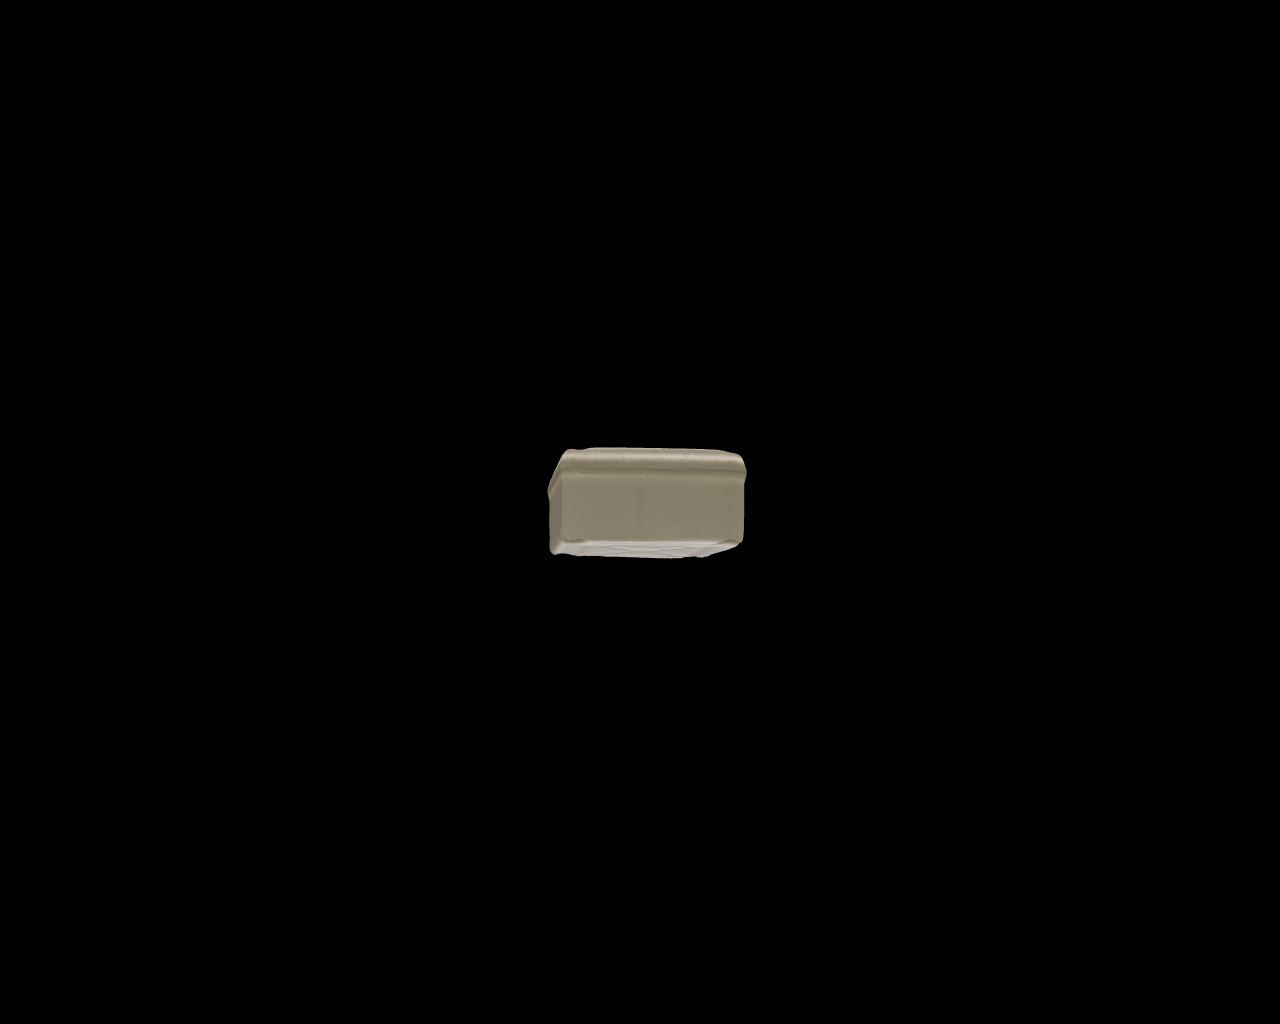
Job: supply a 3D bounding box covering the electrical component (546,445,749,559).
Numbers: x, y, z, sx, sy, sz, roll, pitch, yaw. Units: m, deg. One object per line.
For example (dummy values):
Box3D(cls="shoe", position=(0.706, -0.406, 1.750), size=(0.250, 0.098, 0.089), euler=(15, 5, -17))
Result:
Box3D(cls="electrical component", position=(0.001, -0.003, 0.650), size=(0.109, 0.056, 0.108), euler=(1, -7, -9))
